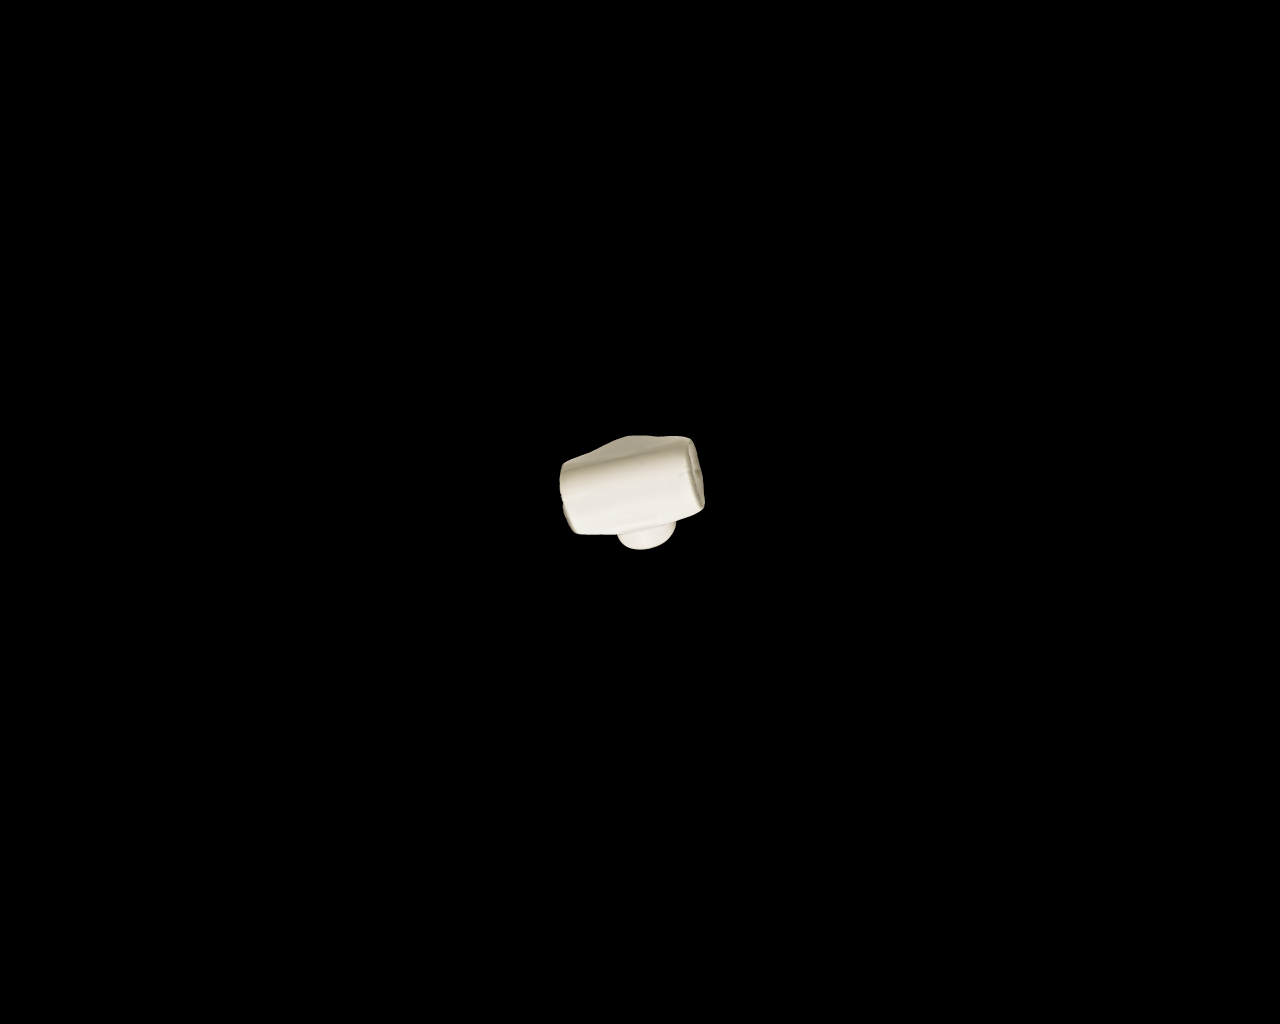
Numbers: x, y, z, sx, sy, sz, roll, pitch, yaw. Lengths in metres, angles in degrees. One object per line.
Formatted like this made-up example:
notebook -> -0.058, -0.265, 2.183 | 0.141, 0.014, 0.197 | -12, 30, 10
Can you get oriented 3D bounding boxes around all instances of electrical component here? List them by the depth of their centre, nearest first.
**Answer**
electrical component -> 0.001, -0.003, 0.650 | 0.077, 0.079, 0.043 | -12, 40, 10
